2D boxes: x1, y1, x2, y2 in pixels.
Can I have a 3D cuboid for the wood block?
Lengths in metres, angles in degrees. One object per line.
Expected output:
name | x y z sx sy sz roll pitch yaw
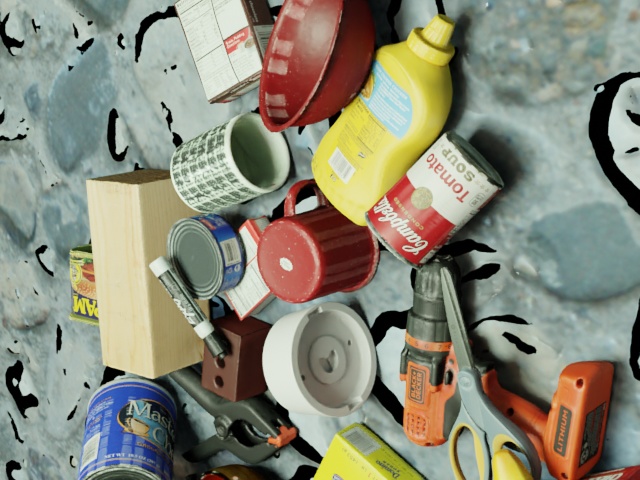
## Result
wood block | -0.183 0.032 1.153 0.090 0.090 0.206 7 106 40

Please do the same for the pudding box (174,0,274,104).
pudding box | -0.089 -0.202 1.052 0.090 0.039 0.113 -22 84 42

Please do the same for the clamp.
clamp | -0.099 0.208 1.162 0.172 0.039 0.120 17 122 38

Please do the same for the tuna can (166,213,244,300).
tuna can | -0.117 0.016 1.089 0.086 0.033 0.086 16 114 40

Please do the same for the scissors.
scissors | 0.139 0.126 0.878 0.096 0.016 0.202 13 113 39

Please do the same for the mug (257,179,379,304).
mug | -0.007 0.001 1.003 0.093 0.081 0.117 0 101 40

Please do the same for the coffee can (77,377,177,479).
coffee can | -0.211 0.235 1.175 0.140 0.102 0.103 -98 27 -57

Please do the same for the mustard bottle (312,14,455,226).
mustard bottle | 0.064 -0.111 0.930 0.096 0.058 0.192 55 130 35

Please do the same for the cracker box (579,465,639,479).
cracker box | 0.227 0.309 0.889 0.164 0.071 0.214 -24 85 42

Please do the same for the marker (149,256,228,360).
marker | -0.132 0.070 1.083 0.020 0.020 0.121 -38 86 39

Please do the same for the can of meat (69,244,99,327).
can of meat | -0.244 0.053 1.233 0.102 0.057 0.084 9 104 38

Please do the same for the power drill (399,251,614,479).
power drill | 0.153 0.114 0.915 0.188 0.057 0.184 18 116 39

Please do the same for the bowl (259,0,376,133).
bowl | 0.003 -0.166 0.944 0.162 0.055 0.162 -45 37 48

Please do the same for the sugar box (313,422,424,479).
sugar box | 0.028 0.277 1.066 0.093 0.048 0.176 39 122 26

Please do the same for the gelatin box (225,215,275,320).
gelatin box | -0.068 0.029 1.096 0.089 0.030 0.073 -44 72 41

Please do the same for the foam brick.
foam brick | -0.088 0.122 1.121 0.053 0.051 0.078 19 112 35

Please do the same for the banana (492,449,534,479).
banana | 0.201 0.247 0.825 0.198 0.037 0.070 38 107 24

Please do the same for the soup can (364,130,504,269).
soup can | 0.096 -0.034 0.900 0.102 0.068 0.068 -45 70 17
